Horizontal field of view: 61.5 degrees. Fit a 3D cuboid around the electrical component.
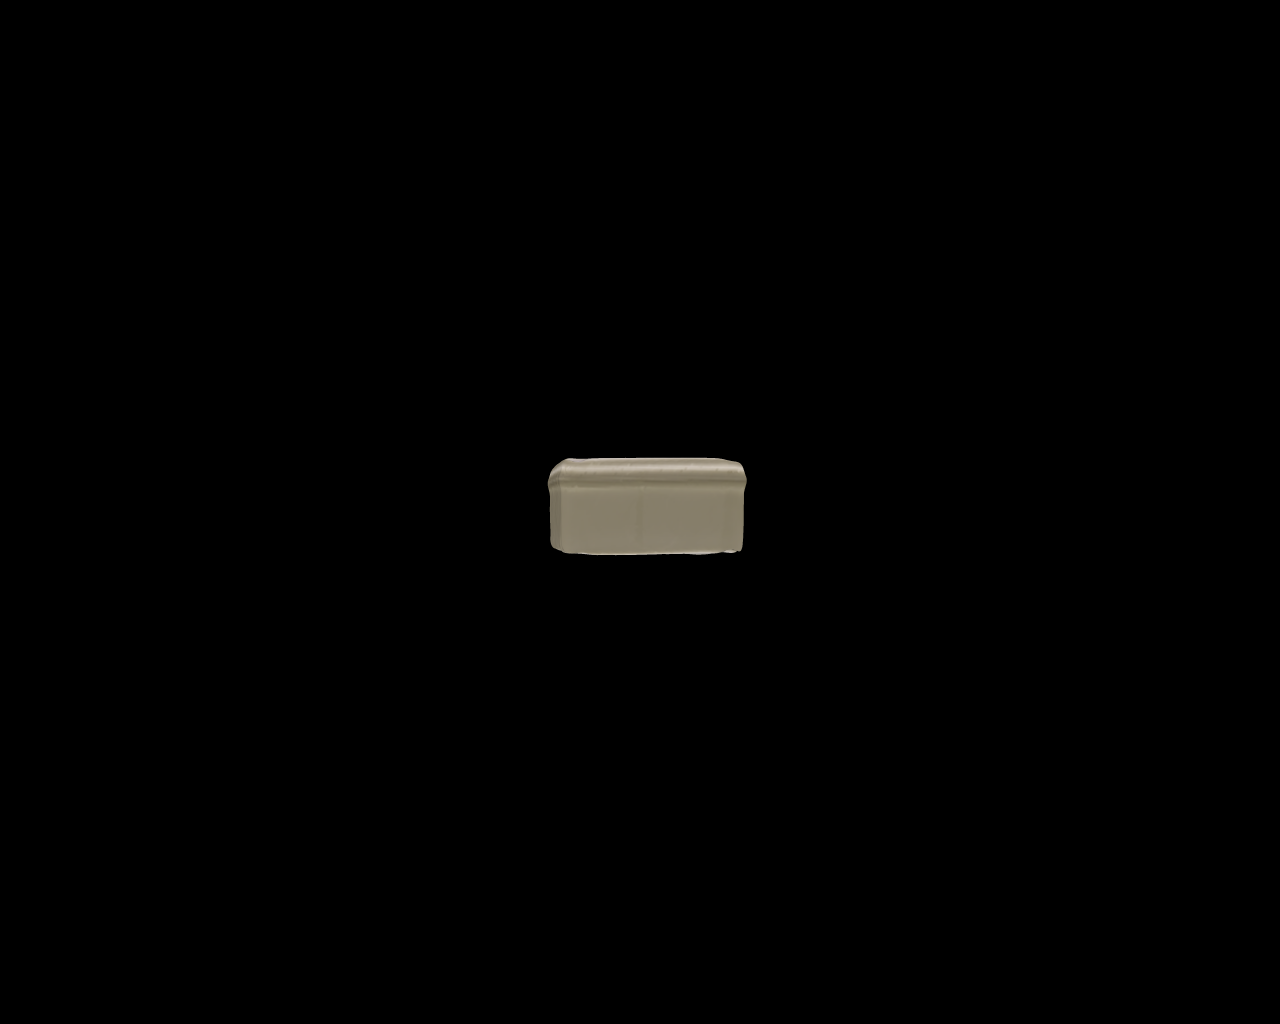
[{"bbox_3d":[0.001,-0.003,0.650,0.109,0.056,0.108,0,0,-9],"label":"electrical component"}]
